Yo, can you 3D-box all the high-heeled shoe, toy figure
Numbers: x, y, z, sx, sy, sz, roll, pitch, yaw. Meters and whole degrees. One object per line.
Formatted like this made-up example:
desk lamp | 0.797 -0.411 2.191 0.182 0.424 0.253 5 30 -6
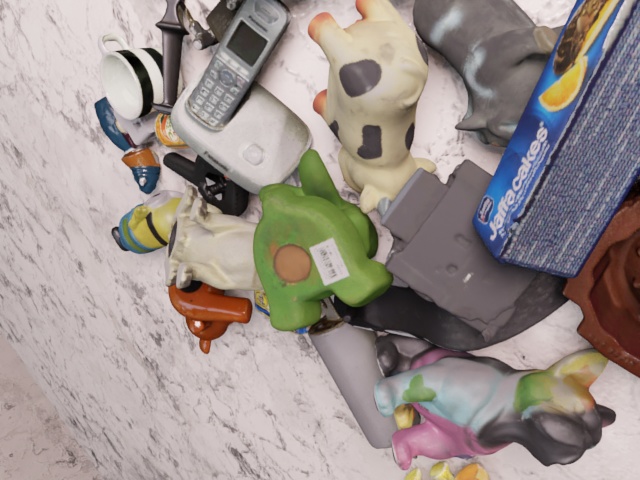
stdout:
high-heeled shoe | 0.129 0.056 0.560 0.249 0.145 0.086 -8 94 17
toy figure | -0.261 -0.022 0.855 0.180 0.082 0.089 -24 115 42
toy figure | -0.284 -0.144 0.813 0.058 0.064 0.154 -22 107 11

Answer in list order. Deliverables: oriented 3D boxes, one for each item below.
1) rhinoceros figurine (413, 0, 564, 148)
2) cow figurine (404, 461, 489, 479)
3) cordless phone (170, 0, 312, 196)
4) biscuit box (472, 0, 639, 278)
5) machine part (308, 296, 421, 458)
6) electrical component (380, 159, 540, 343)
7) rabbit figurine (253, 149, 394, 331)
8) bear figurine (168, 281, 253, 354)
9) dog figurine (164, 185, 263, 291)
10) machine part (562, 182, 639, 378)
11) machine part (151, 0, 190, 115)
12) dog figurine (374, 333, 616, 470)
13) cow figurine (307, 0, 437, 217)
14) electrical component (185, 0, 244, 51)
rhinoceros figurine | 0.139 -0.124 0.406 0.190 0.073 0.112 54 138 2
cow figurine | 0.170 0.338 0.681 0.098 0.068 0.167 46 142 3
cordless phone | -0.059 -0.152 0.569 0.146 0.089 0.184 38 125 -4
biscuit box | 0.168 -0.074 0.336 0.063 0.059 0.202 14 118 -9
machine part | 0.056 0.169 0.674 0.079 0.079 0.243 -21 101 49
electrical component | 0.120 0.001 0.450 0.134 0.058 0.115 35 99 7
rabbit figurine | -0.001 -0.002 0.552 0.121 0.170 0.159 -35 85 23
bear figurine | -0.155 0.099 0.820 0.132 0.120 0.195 -4 151 3
dog figurine | -0.084 0.016 0.664 0.172 0.190 0.121 35 110 62
machine part | 0.276 0.036 0.392 0.180 0.056 0.179 24 131 31
machine part | -0.175 -0.216 0.632 0.084 0.039 0.138 -123 40 -66
dog figurine | 0.171 0.149 0.540 0.219 0.191 0.108 -11 108 11
cow figurine | 0.052 -0.102 0.475 0.127 0.085 0.194 55 166 22
electrical component | -0.102 -0.234 0.589 0.102 0.045 0.078 -13 104 47
